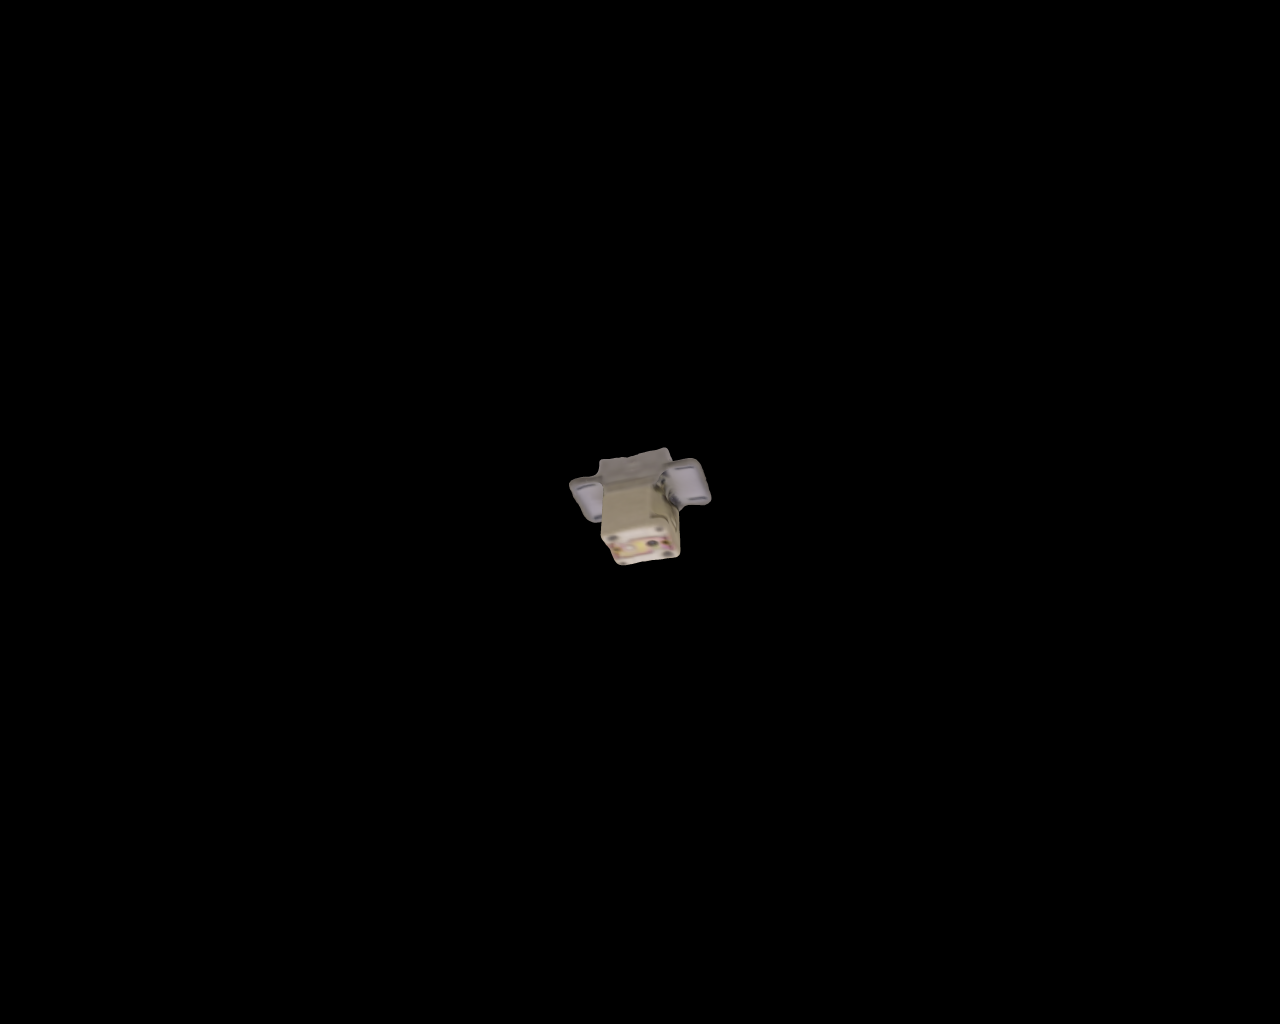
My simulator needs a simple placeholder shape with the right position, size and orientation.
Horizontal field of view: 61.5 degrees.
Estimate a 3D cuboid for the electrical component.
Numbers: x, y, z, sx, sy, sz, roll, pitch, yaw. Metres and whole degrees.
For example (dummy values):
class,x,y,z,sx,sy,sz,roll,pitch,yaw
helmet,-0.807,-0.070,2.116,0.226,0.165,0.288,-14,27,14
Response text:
class,x,y,z,sx,sy,sz,roll,pitch,yaw
electrical component,0.001,-0.003,0.650,0.081,0.064,0.042,-11,-39,13
